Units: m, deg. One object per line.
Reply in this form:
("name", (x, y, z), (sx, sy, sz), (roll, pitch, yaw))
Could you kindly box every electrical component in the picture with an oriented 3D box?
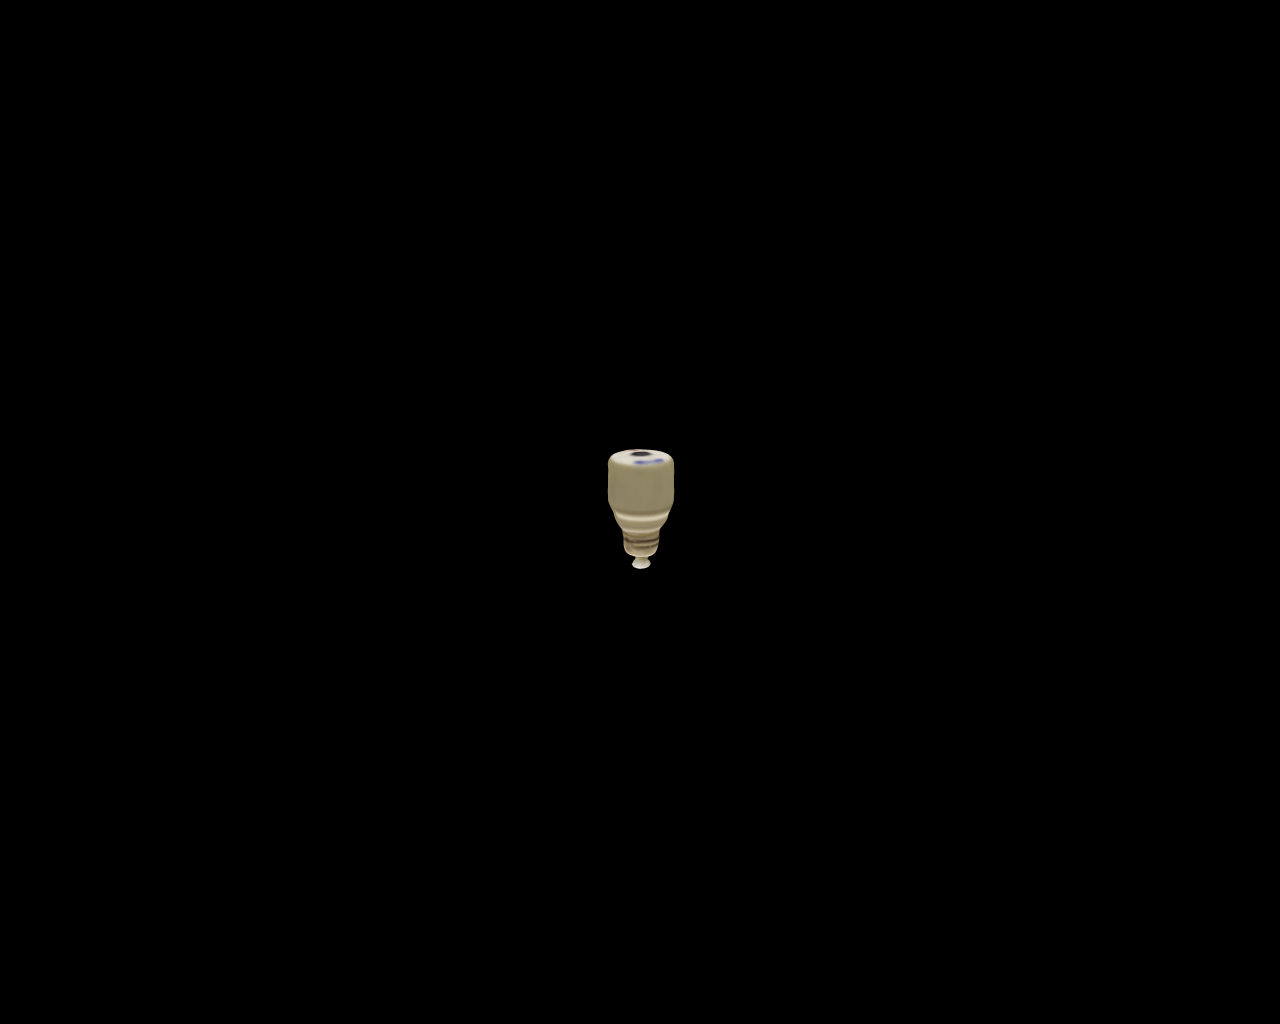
("electrical component", (0.001, -0.003, 0.650), (0.040, 0.078, 0.040), (0, 17, 0))
